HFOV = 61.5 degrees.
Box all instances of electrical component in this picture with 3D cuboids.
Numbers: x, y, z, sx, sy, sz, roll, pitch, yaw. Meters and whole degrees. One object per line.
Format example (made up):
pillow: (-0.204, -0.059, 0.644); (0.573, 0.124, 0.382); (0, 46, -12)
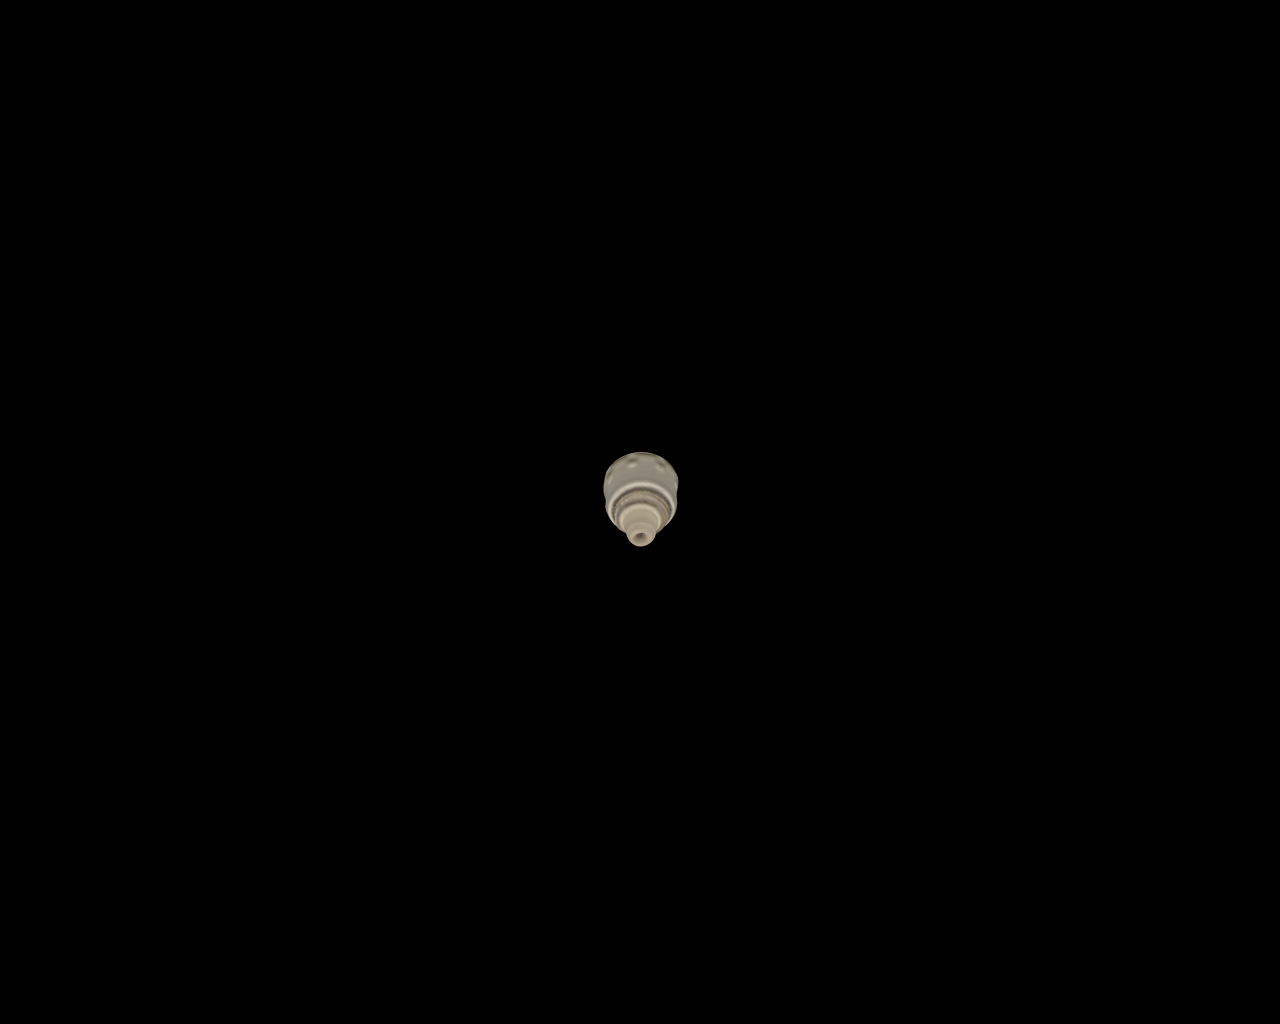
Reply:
electrical component: (0.001, -0.003, 0.650); (0.048, 0.048, 0.062); (0, 37, 0)
